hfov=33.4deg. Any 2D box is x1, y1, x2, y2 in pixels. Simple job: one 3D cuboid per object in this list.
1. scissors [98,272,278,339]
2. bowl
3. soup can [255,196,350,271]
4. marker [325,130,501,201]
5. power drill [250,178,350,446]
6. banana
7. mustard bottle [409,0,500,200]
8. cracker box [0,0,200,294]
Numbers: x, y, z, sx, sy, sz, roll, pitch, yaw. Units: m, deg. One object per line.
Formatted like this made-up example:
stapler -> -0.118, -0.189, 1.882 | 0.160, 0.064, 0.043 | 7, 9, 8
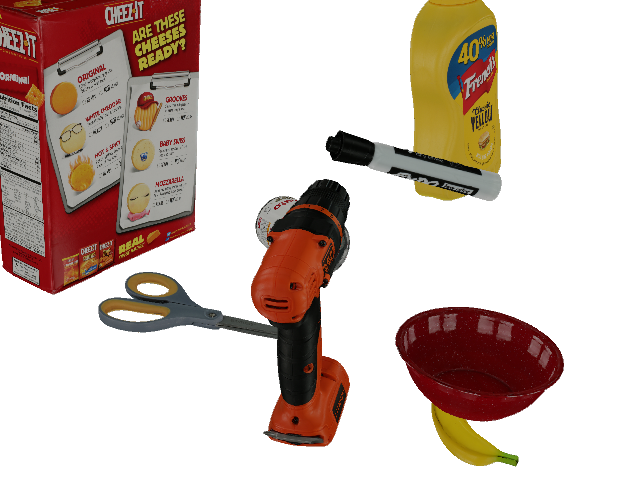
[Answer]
scissors -> -0.111, 0.064, 1.032 | 0.201, 0.016, 0.096 | 3, 33, -3
bowl -> 0.150, 0.127, 1.035 | 0.162, 0.055, 0.162 | 4, 26, -2
soup can -> -0.021, -0.006, 1.200 | 0.068, 0.068, 0.102 | 0, 16, -31
marker -> 0.059, -0.047, 0.674 | 0.121, 0.020, 0.020 | 13, -5, -23
power drill -> -0.009, 0.060, 0.886 | 0.057, 0.188, 0.184 | 4, 30, 15
banana -> 0.168, 0.218, 1.280 | 0.069, 0.037, 0.198 | 10, 20, -17
mustard bottle -> 0.111, -0.136, 0.876 | 0.058, 0.191, 0.096 | 16, 33, 37
cracker box -> -0.172, -0.087, 0.831 | 0.072, 0.214, 0.163 | 20, 30, 31
